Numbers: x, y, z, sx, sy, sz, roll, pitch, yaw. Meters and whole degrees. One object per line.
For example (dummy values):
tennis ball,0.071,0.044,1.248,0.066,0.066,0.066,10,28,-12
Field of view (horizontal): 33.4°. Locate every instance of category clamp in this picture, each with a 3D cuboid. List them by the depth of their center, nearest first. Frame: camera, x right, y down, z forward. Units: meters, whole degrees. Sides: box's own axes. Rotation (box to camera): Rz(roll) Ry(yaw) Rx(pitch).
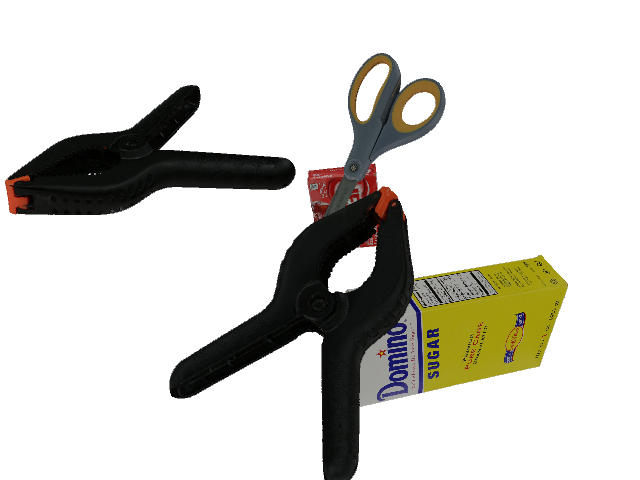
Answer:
clamp,0.007,0.052,0.604,0.120,0.171,0.039,36,-8,18
clamp,-0.135,-0.058,0.824,0.209,0.036,0.165,-25,42,-34

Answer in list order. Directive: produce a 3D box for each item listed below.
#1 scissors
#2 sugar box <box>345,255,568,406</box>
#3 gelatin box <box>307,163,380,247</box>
scissors,0.050,-0.066,0.927,0.096,0.202,0.016,8,-11,20
sugar box,0.100,0.070,0.830,0.176,0.093,0.048,-11,41,-24
gelatin box,0.027,-0.035,1.141,0.073,0.089,0.030,-5,29,4
